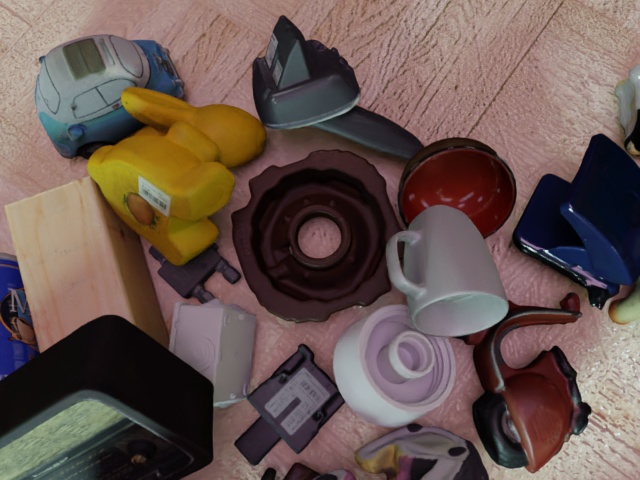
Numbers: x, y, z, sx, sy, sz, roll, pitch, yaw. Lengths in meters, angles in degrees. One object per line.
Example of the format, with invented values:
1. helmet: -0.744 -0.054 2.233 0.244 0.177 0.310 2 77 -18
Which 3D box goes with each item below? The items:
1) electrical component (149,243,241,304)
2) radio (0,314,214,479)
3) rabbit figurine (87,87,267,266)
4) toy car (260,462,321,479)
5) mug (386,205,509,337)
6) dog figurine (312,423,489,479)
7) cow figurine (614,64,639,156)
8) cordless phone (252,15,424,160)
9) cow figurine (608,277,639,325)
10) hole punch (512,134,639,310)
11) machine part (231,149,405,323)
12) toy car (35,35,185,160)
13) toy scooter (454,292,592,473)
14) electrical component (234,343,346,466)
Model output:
1. electrical component: -0.133 0.026 0.563 0.094 0.021 0.063 40 82 10
2. radio: -0.200 0.162 0.417 0.230 0.131 0.073 -31 36 18
3. rabbit figurine: -0.132 -0.081 0.545 0.162 0.121 0.173 32 53 16
4. toy car: -0.051 0.306 0.486 0.089 0.053 0.202 27 81 10
5. mug: 0.104 0.021 0.483 0.109 0.080 0.107 14 49 -20
6. dog figurine: 0.072 0.293 0.456 0.191 0.109 0.219 -14 99 -38
7. cow figurine: 0.401 -0.134 0.557 0.167 0.068 0.098 -1 84 5
8. cordless phone: 0.024 -0.148 0.570 0.184 0.147 0.088 19 117 -24
9. cow figurine: 0.363 0.001 0.499 0.085 0.127 0.195 29 83 4
10. hole punch: 0.268 -0.024 0.515 0.116 0.092 0.142 32 60 6
11. machine part: -0.001 -0.002 0.548 0.179 0.056 0.179 0 79 2
12. toy car: -0.232 -0.161 0.567 0.162 0.103 0.109 -24 79 -1
13. toy scooter: 0.199 0.114 0.509 0.135 0.075 0.184 -16 73 -3
14. electrical component: -0.034 0.165 0.518 0.119 0.047 0.075 -40 79 -8
